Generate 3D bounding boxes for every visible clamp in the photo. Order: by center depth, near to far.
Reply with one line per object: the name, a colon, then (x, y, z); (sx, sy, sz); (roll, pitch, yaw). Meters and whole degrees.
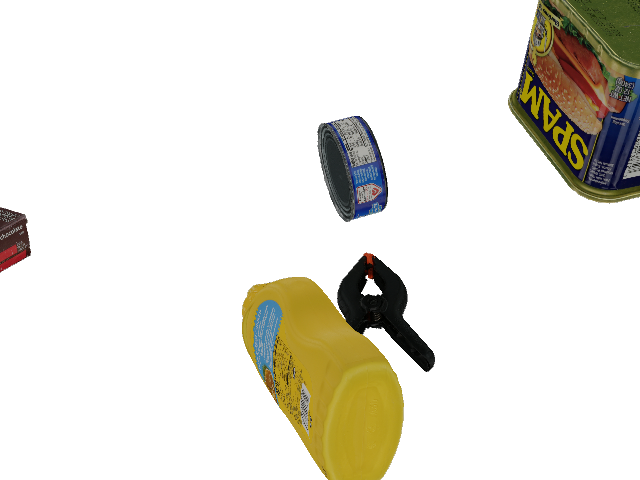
clamp: (0.069, 0.084, 1.185); (0.120, 0.171, 0.039); (7, -42, 2)

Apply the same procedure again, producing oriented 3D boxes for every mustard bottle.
mustard bottle: (-0.010, 0.080, 0.737); (0.058, 0.096, 0.192); (-11, 28, -21)

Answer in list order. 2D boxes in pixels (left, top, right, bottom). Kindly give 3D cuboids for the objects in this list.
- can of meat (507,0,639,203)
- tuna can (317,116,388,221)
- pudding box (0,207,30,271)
can of meat: (0.148, -0.085, 0.561); (0.057, 0.084, 0.102); (-12, 48, -17)
tuna can: (0.027, -0.061, 0.901); (0.033, 0.086, 0.086); (-16, 3, -11)
pudding box: (-0.280, 0.001, 0.763); (0.114, 0.039, 0.089); (13, 30, 28)
